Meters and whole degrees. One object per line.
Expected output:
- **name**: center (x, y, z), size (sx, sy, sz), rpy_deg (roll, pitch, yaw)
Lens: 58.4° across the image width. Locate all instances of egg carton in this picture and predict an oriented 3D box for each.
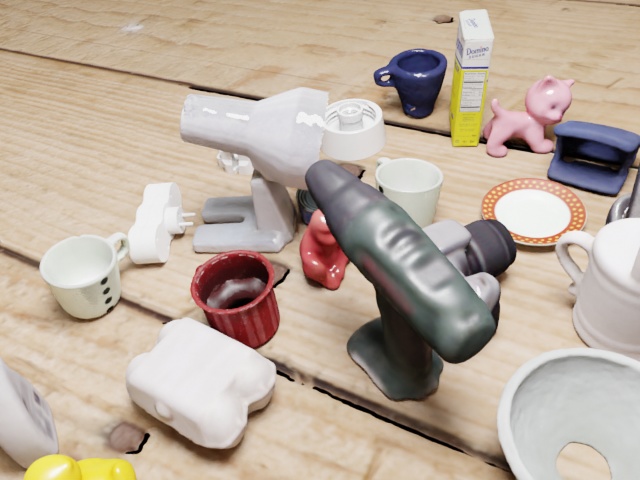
- **egg carton**: center (-0.124, 0.146, 0.589), size (0.150, 0.069, 0.107), rpy_deg (19, 51, 26)

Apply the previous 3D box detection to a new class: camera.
- **camera**: center (0.160, 0.030, 0.639), size (0.137, 0.101, 0.142), rpy_deg (-24, 46, -15)

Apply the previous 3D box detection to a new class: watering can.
- **watering can**: center (0.322, 0.025, 0.551), size (0.172, 0.194, 0.101), rpy_deg (5, 46, 14)

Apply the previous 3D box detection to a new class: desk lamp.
- **desk lamp**: center (-0.079, -0.088, 0.716), size (0.203, 0.214, 0.118), rpy_deg (-2, 44, 7)

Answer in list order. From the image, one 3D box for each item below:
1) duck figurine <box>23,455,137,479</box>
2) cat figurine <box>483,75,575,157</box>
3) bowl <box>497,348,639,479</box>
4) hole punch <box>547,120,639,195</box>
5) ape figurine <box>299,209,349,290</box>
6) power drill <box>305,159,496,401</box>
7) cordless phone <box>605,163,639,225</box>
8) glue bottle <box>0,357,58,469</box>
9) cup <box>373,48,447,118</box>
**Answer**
- **duck figurine**: center (-0.224, 0.223, 0.514), size (0.104, 0.086, 0.077), rpy_deg (-19, 45, -10)
- **cat figurine**: center (0.305, -0.189, 0.828), size (0.127, 0.118, 0.067), rpy_deg (-6, 44, 3)
- **bowl**: center (0.235, 0.180, 0.493), size (0.167, 0.075, 0.167), rpy_deg (-4, 44, 5)
- **hole punch**: center (0.372, -0.131, 0.777), size (0.108, 0.091, 0.101), rpy_deg (21, 52, 27)
- **ape figurine**: center (0.006, 0.002, 0.698), size (0.078, 0.092, 0.076), rpy_deg (-28, 47, -18)
- **power drill**: center (0.066, 0.052, 0.554), size (0.076, 0.209, 0.228), rpy_deg (-30, 48, -20)
- **cordless phone**: center (0.395, -0.040, 0.612), size (0.147, 0.185, 0.094), rpy_deg (-6, 44, 3)
- **glue bottle**: center (-0.304, 0.146, 0.542), size (0.037, 0.173, 0.078), rpy_deg (-24, 46, -15)
- **cup**: center (0.146, -0.245, 0.927), size (0.118, 0.095, 0.091), rpy_deg (-12, 44, -3)
